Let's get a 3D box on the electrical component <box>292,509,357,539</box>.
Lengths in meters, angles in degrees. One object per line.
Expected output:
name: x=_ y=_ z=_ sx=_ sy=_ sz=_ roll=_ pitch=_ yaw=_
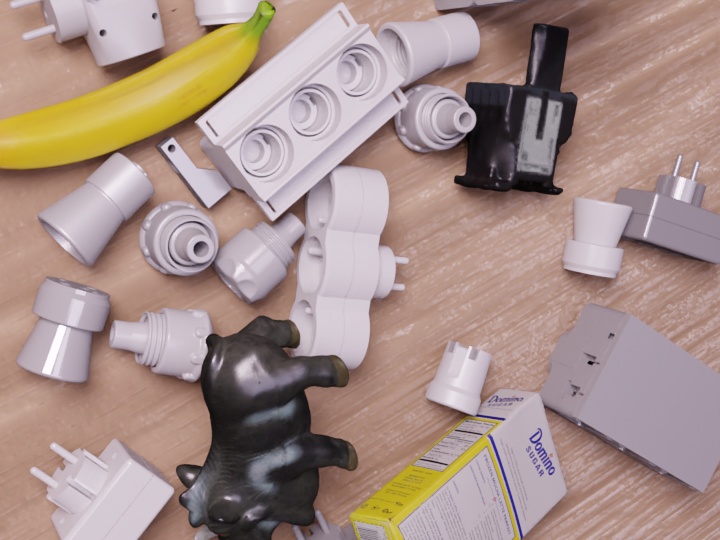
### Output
electrical component: x=-0.024 y=0.205 z=0.760 sx=0.066 sy=0.047 sz=0.076 roll=-30 pitch=110 yaw=-18

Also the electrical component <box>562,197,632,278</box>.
electrical component: x=0.180 y=-0.025 z=0.821 sx=0.045 sy=0.045 sz=0.055 roll=8 pitch=96 yaw=-27

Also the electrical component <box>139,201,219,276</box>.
electrical component: x=-0.109 y=-0.017 z=0.673 sx=0.048 sy=0.062 sz=0.048 roll=-5 pitch=101 yaw=-25

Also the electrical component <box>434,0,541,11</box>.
electrical component: x=0.102 y=-0.218 z=0.691 sx=0.062 sy=0.150 sz=0.089 roll=-11 pitch=103 yaw=-26

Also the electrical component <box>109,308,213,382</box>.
electrical component: x=-0.127 y=0.045 z=0.684 sx=0.062 sy=0.048 sz=0.048 roll=10 pitch=94 yaw=-24

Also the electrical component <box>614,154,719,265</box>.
electrical component: x=0.249 y=-0.053 z=0.848 sx=0.083 sy=0.047 sz=0.075 roll=15 pitch=92 yaw=-27

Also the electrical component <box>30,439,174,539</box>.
electrical component: x=-0.171 y=0.138 z=0.678 sx=0.077 sy=0.047 sz=0.065 roll=42 pitch=80 yaw=-25

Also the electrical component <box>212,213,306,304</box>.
electrical component: x=-0.063 y=-0.011 z=0.707 sx=0.062 sy=0.043 sz=0.043 roll=-44 pitch=114 yaw=-14

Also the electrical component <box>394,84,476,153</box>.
electrical component: x=0.056 y=-0.104 z=0.738 sx=0.048 sy=0.062 sz=0.048 roll=-4 pitch=100 yaw=-26

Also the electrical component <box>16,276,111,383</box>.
electrical component: x=-0.181 y=0.036 z=0.657 sx=0.045 sy=0.045 sz=0.055 roll=17 pitch=91 yaw=-27

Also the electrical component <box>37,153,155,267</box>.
electrical component: x=-0.158 y=-0.040 z=0.658 sx=0.065 sy=0.044 sz=0.044 roll=-47 pitch=115 yaw=-17

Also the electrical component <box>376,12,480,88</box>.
electrical component: x=0.049 y=-0.154 z=0.739 sx=0.065 sy=0.044 sz=0.044 roll=-20 pitch=107 yaw=-27

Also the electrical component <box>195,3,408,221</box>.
electrical component: x=-0.040 y=-0.102 z=0.691 sx=0.121 sy=0.063 sz=0.078 roll=-42 pitch=114 yaw=-14

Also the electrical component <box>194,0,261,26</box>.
electrical component: x=-0.082 y=-0.181 z=0.668 sx=0.045 sy=0.045 sz=0.055 roll=-9 pitch=103 yaw=-24

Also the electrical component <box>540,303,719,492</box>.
electrical component: x=0.224 y=0.100 z=0.854 sx=0.150 sy=0.062 sz=0.089 roll=31 pitch=85 yaw=-27

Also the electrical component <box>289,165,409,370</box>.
electrical component: x=0.000 y=0.000 z=0.734 sx=0.074 sy=0.052 sz=0.138 roll=5 pitch=96 yaw=-27

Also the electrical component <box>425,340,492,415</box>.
electrical component: x=0.074 y=0.079 z=0.791 sx=0.040 sy=0.040 sz=0.046 roll=23 pitch=84 yaw=-27

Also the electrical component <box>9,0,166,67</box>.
electrical component: x=-0.164 y=-0.157 z=0.633 sx=0.079 sy=0.043 sz=0.077 roll=-24 pitch=108 yaw=-20
